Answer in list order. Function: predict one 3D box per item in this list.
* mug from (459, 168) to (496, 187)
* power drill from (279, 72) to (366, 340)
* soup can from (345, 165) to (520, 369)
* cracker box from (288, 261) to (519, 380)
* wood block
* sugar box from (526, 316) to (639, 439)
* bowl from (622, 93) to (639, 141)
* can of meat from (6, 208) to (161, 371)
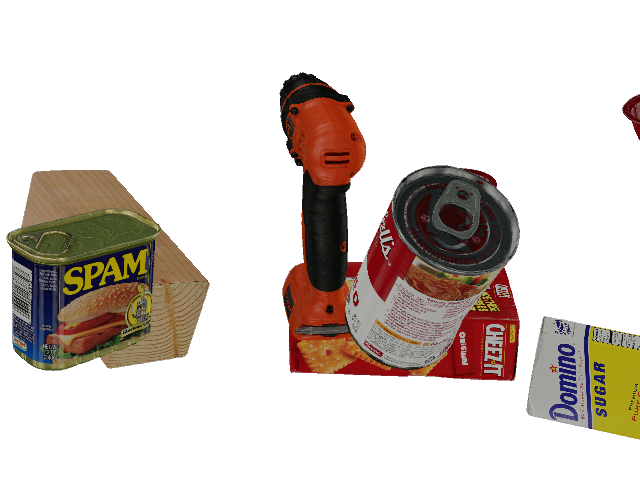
[{"bbox_3d":[0.165,-0.034,1.246,0.093,0.081,0.117,17,33,36],"label":"mug"},{"bbox_3d":[-0.004,-0.030,0.844,0.057,0.188,0.184,-4,23,-6],"label":"power drill"},{"bbox_3d":[0.057,0.017,0.577,0.068,0.068,0.102,0,-35,-16],"label":"soup can"},{"bbox_3d":[0.083,0.078,1.068,0.214,0.072,0.164,2,17,5],"label":"cracker box"},{"bbox_3d":[-0.206,0.021,1.036,0.090,0.091,0.206,-4,35,-41],"label":"wood block"},{"bbox_3d":[0.288,0.136,1.000,0.176,0.093,0.048,9,22,11],"label":"sugar box"},{"bbox_3d":[0.357,-0.096,0.969,0.162,0.055,0.162,-5,23,2],"label":"bowl"},{"bbox_3d":[-0.161,0.032,0.728,0.058,0.084,0.101,24,28,37],"label":"can of meat"}]
